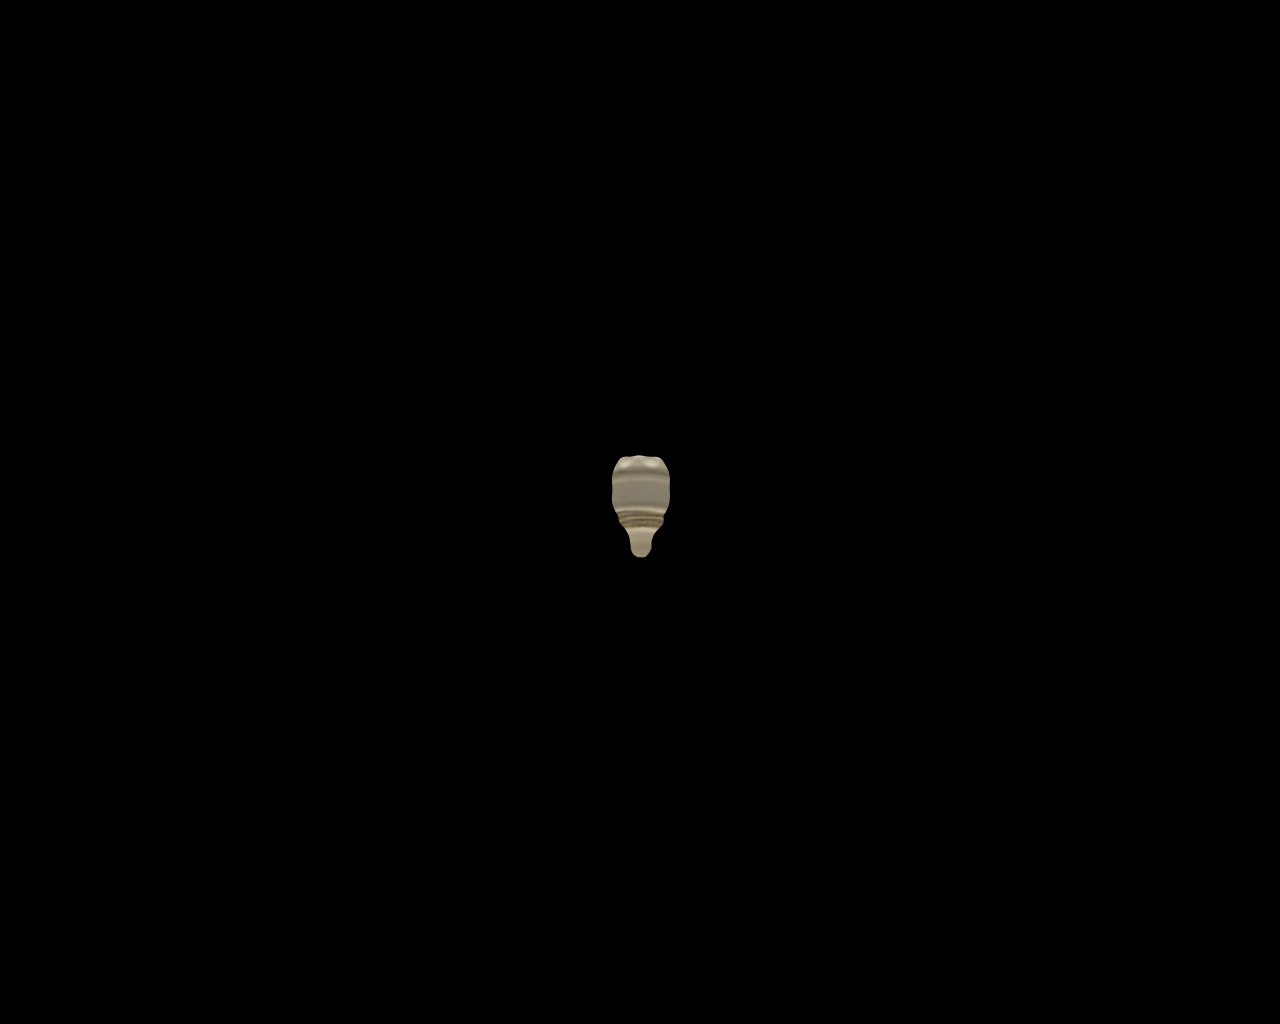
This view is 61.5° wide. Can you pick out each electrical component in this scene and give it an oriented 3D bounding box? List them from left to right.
[{"bbox_3d":[0.001,-0.003,0.650,0.035,0.061,0.035,0,-7,0],"label":"electrical component"}]
